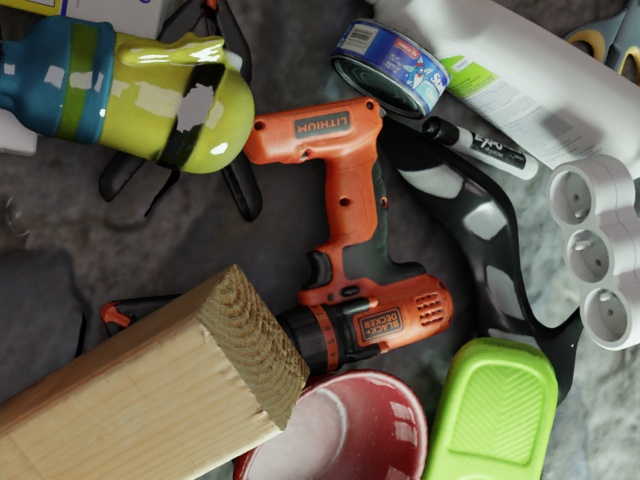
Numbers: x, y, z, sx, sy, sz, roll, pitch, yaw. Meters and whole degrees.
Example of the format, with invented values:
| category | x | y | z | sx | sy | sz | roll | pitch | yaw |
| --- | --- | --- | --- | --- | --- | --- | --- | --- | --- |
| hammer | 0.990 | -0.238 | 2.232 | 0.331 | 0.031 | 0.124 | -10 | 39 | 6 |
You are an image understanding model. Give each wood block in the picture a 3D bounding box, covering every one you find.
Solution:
| category | x | y | z | sx | sy | sz | roll | pitch | yaw |
| --- | --- | --- | --- | --- | --- | --- | --- | --- | --- |
| wood block | -0.121 | 0.113 | 0.687 | 0.206 | 0.090 | 0.091 | -30 | 101 | 19 |

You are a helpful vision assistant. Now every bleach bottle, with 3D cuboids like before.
| category | x | y | z | sx | sy | sz | roll | pitch | yaw |
| --- | --- | --- | --- | --- | --- | --- | --- | --- | --- |
| bleach bottle | 0.137 | -0.131 | 0.795 | 0.250 | 0.103 | 0.068 | 32 | 67 | -13 |

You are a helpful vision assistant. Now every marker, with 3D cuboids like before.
| category | x | y | z | sx | sy | sz | roll | pitch | yaw |
| --- | --- | --- | --- | --- | --- | --- | --- | --- | --- |
| marker | 0.121 | -0.070 | 0.810 | 0.120 | 0.020 | 0.020 | 17 | 86 | -40 |

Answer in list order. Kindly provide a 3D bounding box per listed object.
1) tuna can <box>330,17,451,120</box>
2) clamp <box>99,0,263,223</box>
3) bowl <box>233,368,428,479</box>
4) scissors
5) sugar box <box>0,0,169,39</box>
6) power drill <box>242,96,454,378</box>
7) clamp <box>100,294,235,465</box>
| category | x | y | z | sx | sy | sz | roll | pitch | yaw |
| --- | --- | --- | --- | --- | --- | --- | --- | --- | --- |
| tuna can | 0.050 | -0.124 | 0.780 | 0.086 | 0.086 | 0.034 | 33 | 84 | -13 |
| clamp | -0.082 | -0.095 | 0.771 | 0.120 | 0.039 | 0.171 | 18 | 87 | -29 |
| bowl | -0.003 | 0.154 | 0.743 | 0.161 | 0.055 | 0.162 | -14 | 116 | -31 |
| scissors | 0.242 | -0.192 | 0.867 | 0.096 | 0.016 | 0.202 | 13 | 87 | -15 |
| sugar box | -0.184 | -0.199 | 0.709 | 0.176 | 0.048 | 0.093 | 13 | 112 | -7 |
| power drill | -0.005 | 0.001 | 0.756 | 0.184 | 0.057 | 0.187 | -14 | 95 | -23 |
| clamp | -0.069 | 0.110 | 0.777 | 0.209 | 0.036 | 0.164 | 24 | 84 | -18 |
